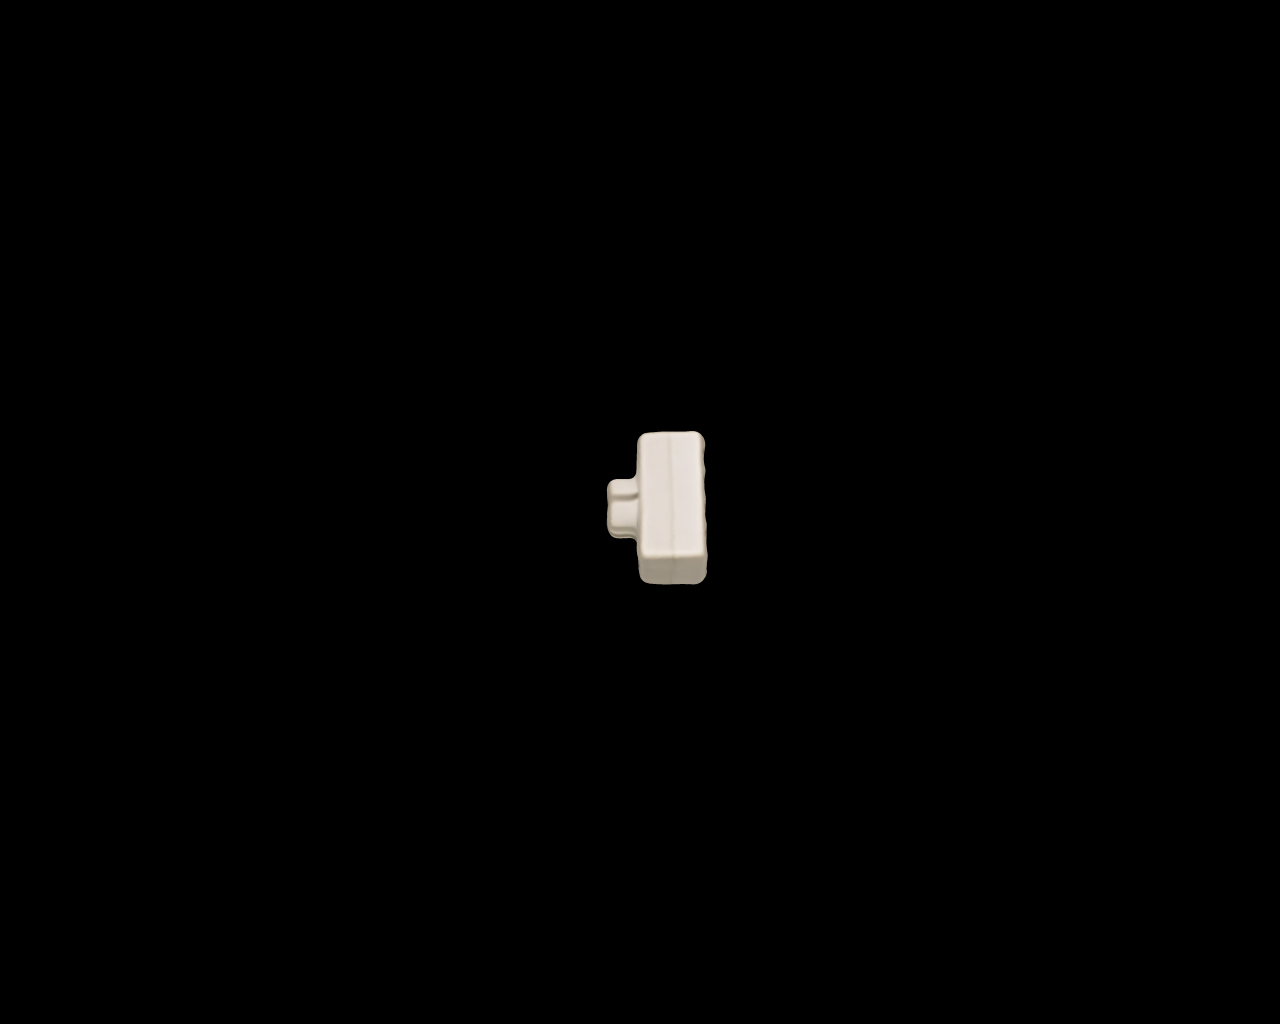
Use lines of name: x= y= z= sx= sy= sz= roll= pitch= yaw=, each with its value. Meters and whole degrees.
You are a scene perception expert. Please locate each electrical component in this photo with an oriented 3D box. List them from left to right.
electrical component: x=0.001 y=-0.003 z=0.650 sx=0.076 sy=0.083 sz=0.047 roll=0 pitch=-24 yaw=0
